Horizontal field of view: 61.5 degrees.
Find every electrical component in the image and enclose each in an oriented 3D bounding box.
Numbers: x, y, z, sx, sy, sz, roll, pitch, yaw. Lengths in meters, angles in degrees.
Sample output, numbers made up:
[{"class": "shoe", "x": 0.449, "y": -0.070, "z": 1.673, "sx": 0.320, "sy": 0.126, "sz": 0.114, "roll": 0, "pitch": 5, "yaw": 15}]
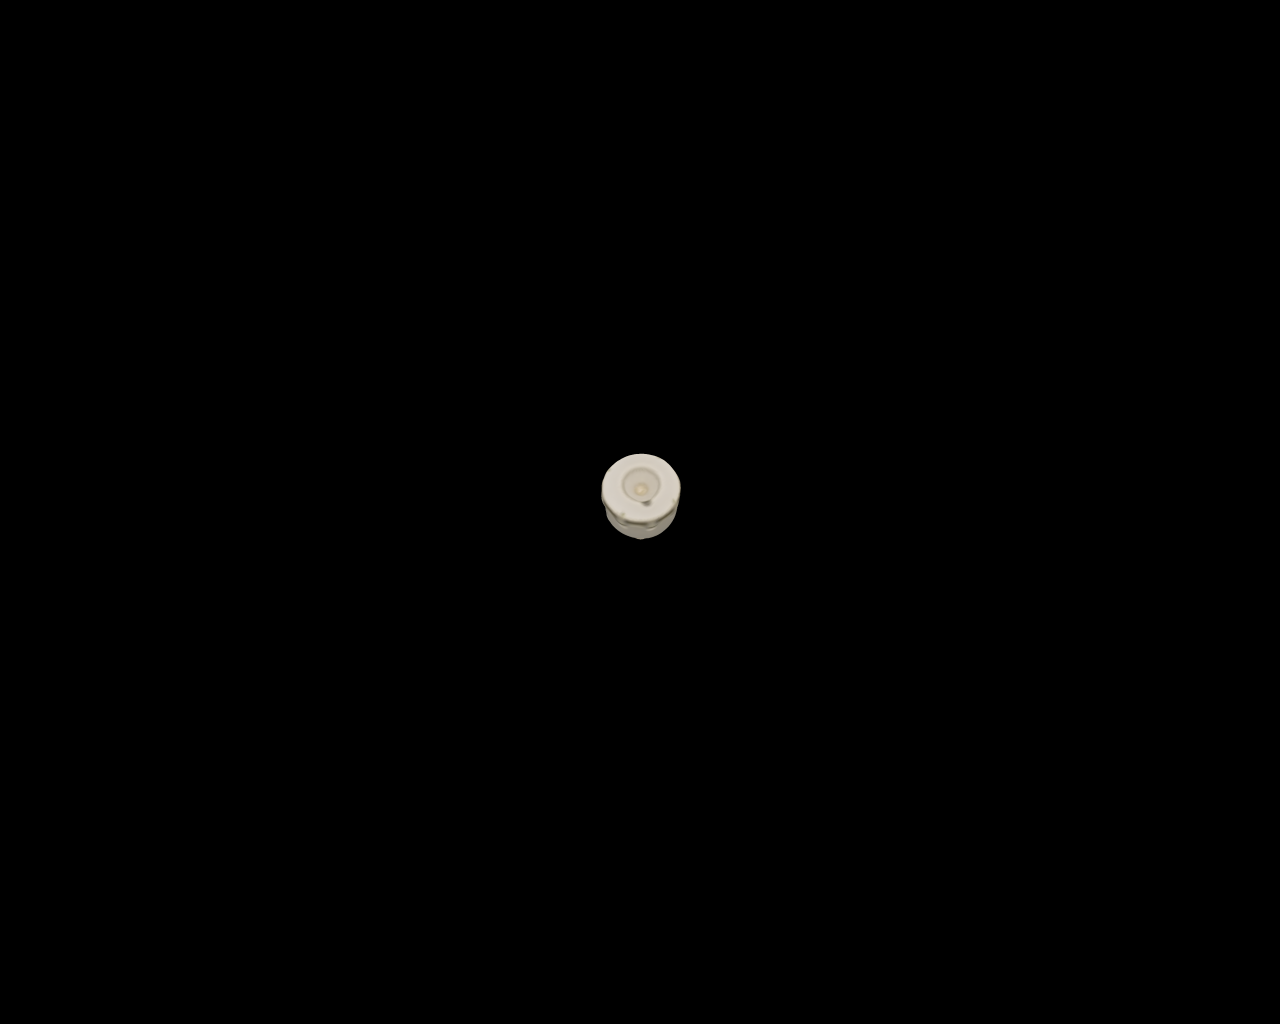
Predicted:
[{"class": "electrical component", "x": 0.001, "y": -0.003, "z": 0.650, "sx": 0.048, "sy": 0.048, "sz": 0.062, "roll": 0, "pitch": -28, "yaw": 0}]
